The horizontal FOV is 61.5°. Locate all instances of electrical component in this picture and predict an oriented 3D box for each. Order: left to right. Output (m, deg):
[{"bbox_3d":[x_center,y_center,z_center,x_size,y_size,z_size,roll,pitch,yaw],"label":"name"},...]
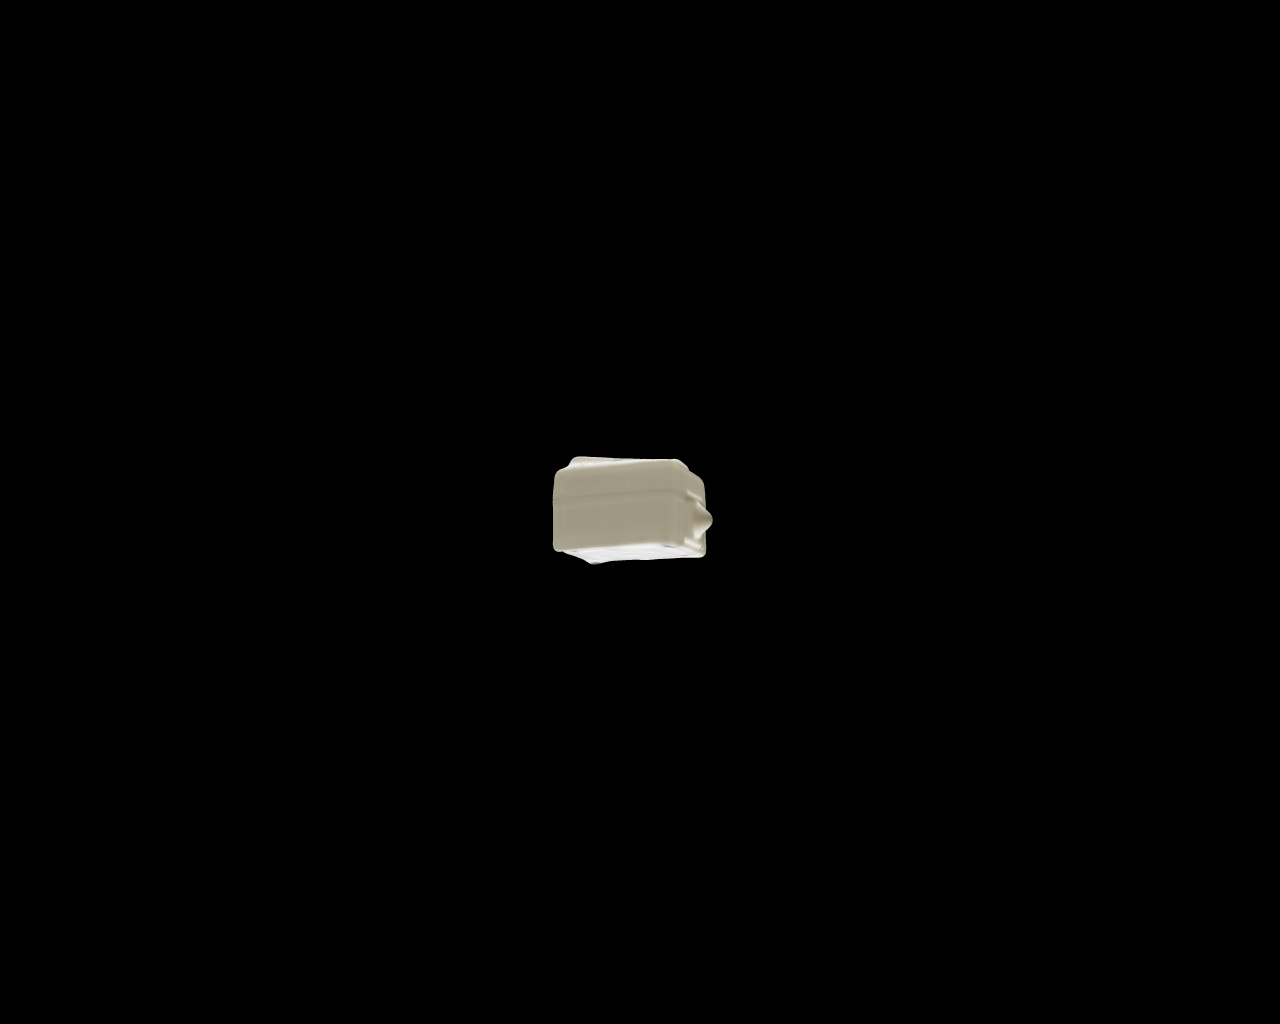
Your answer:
[{"bbox_3d":[0.001,-0.003,0.650,0.096,0.061,0.061,-4,-11,20],"label":"electrical component"}]
